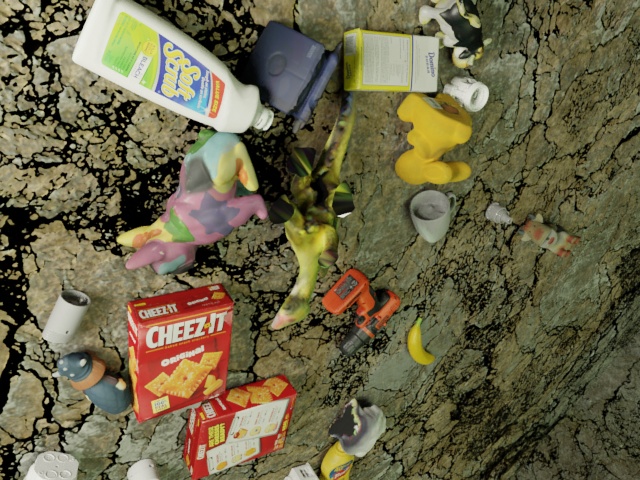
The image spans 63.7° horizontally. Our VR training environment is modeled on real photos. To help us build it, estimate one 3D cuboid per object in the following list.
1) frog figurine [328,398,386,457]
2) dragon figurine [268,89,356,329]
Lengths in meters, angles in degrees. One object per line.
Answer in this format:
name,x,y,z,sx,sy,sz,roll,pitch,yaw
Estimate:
frog figurine,0.122,0.495,1.338,0.158,0.123,0.138,31,78,-33
dragon figurine,0.003,-0.045,0.884,0.239,0.122,0.417,87,22,-69
